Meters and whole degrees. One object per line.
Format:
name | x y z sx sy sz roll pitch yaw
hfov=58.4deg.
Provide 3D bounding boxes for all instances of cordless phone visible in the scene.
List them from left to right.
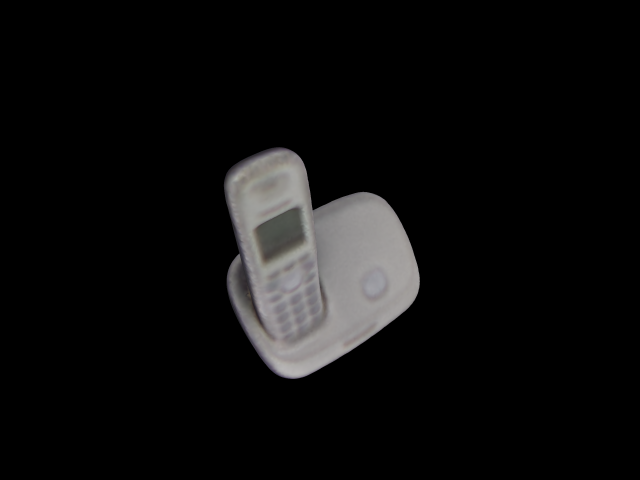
cordless phone | 0.004 0.001 0.400 0.148 0.185 0.094 -31 58 -22
